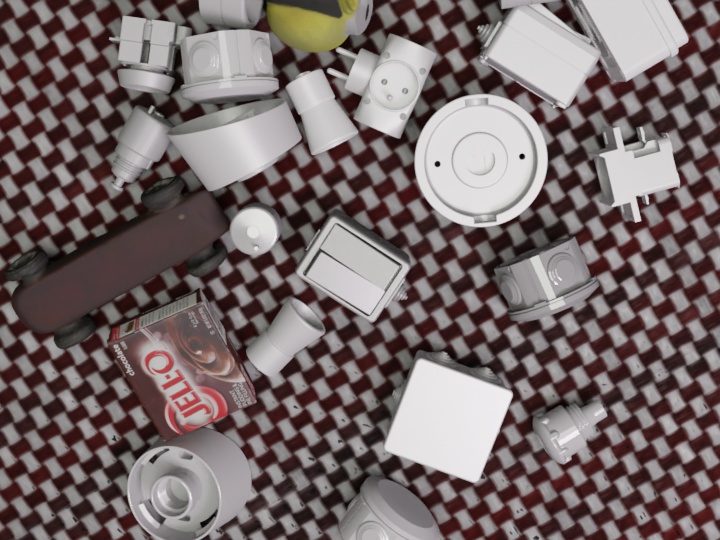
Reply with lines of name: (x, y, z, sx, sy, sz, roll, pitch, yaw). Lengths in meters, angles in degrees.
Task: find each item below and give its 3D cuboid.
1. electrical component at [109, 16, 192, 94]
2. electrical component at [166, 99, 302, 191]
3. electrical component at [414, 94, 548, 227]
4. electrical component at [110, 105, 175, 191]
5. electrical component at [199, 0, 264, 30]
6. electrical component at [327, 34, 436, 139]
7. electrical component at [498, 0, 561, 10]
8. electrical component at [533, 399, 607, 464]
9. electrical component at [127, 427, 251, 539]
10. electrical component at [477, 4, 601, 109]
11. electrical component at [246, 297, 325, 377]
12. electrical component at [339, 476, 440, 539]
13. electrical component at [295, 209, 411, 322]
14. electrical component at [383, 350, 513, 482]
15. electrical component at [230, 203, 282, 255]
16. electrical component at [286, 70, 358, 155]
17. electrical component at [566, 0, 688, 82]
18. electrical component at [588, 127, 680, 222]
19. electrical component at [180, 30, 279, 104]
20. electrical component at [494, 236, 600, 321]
electrical component: (-0.177, -0.179, 0.902, 0.066, 0.048, 0.055, 8, 91, 0)
electrical component: (-0.101, -0.109, 0.886, 0.099, 0.099, 0.064, -28, 103, 5)
electrical component: (0.099, -0.093, 0.901, 0.108, 0.060, 0.108, 0, 99, 2)
electrical component: (-0.189, -0.103, 0.916, 0.040, 0.040, 0.078, 32, 98, -4)
electrical component: (-0.114, -0.271, 0.882, 0.074, 0.052, 0.138, 12, 99, 11)
electrical component: (0.013, -0.161, 0.901, 0.079, 0.044, 0.077, 23, 99, -2)
electrical component: (0.124, -0.249, 0.857, 0.056, 0.089, 0.050, -8, 126, 3)
electrical component: (0.187, 0.137, 0.945, 0.062, 0.048, 0.048, -31, 97, -1)
electrical component: (-0.155, 0.193, 0.963, 0.099, 0.064, 0.099, 2, 99, 15)
electrical component: (0.143, -0.183, 0.885, 0.096, 0.061, 0.061, 31, 98, -4)
electrical component: (-0.068, 0.061, 0.940, 0.044, 0.044, 0.065, 43, 102, -5)
electrical component: (0.025, 0.224, 0.944, 0.080, 0.080, 0.051, 35, 103, -4)
electrical component: (0.000, 0.000, 0.918, 0.096, 0.061, 0.061, 33, 98, -4)
electrical component: (0.076, 0.125, 0.942, 0.100, 0.048, 0.099, 20, 99, -2)
electrical component: (-0.086, -0.037, 0.905, 0.040, 0.078, 0.040, 0, 100, 1)
electrical component: (-0.035, -0.135, 0.908, 0.044, 0.044, 0.065, -26, 93, 5)
electrical component: (0.209, -0.215, 0.871, 0.057, 0.078, 0.113, -31, 97, 8)
electrical component: (0.233, -0.085, 0.909, 0.064, 0.042, 0.081, -15, 99, 2)
electrical component: (-0.109, -0.166, 0.886, 0.080, 0.080, 0.051, -6, 94, 2)
electrical component: (0.156, 0.008, 0.907, 0.080, 0.080, 0.051, -23, 92, 5)
